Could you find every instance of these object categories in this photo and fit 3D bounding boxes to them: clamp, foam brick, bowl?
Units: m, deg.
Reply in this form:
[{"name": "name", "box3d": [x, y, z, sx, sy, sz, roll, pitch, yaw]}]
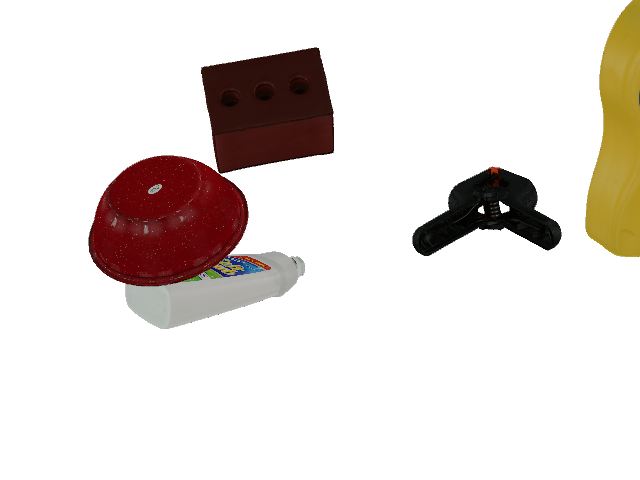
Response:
[{"name": "clamp", "box3d": [0.158, -0.026, 0.933, 0.120, 0.039, 0.171, 6, 26, 20]}, {"name": "foam brick", "box3d": [-0.034, -0.083, 0.683, 0.078, 0.053, 0.051, -11, -23, -2]}, {"name": "bowl", "box3d": [-0.154, -0.032, 1.031, 0.162, 0.162, 0.055, 0, -44, 13]}]

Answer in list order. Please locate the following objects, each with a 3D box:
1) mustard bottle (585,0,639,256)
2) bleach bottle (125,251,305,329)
[{"name": "mustard bottle", "box3d": [0.208, -0.088, 0.621, 0.096, 0.192, 0.058, -12, 29, -16]}, {"name": "bleach bottle", "box3d": [-0.127, 0.053, 1.420, 0.250, 0.068, 0.103, -12, 29, -42]}]
